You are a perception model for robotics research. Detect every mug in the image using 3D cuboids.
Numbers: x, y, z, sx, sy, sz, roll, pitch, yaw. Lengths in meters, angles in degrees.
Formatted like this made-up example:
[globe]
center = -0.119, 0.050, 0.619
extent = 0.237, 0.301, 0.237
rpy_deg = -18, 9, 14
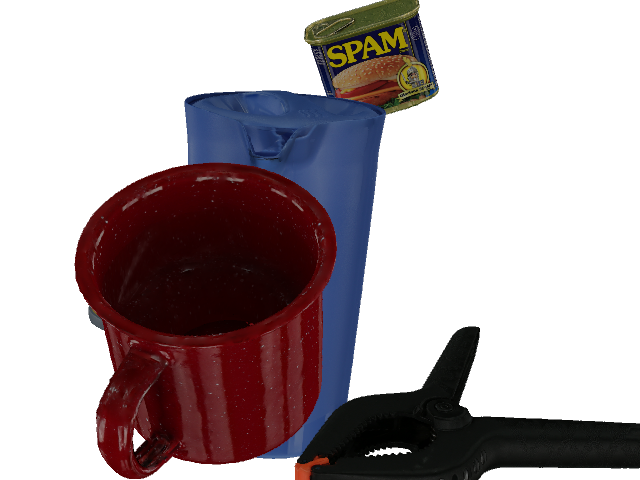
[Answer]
[mug]
center = -0.045, 0.038, 0.398
extent = 0.093, 0.081, 0.117
rpy_deg = 16, 47, 17

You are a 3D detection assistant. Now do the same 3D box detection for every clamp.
[clamp]
center = 0.069, 0.107, 0.627
extent = 0.209, 0.036, 0.165
rpy_deg = -10, 24, -27

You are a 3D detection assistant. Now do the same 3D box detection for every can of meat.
[can of meat]
center = 0.046, -0.156, 0.929
extent = 0.102, 0.084, 0.057
rpy_deg = -15, 28, 9

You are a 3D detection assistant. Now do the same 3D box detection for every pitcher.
[pitcher]
center = -0.028, 0.017, 0.746
extent = 0.148, 0.243, 0.145
rpy_deg = -9, 20, -39

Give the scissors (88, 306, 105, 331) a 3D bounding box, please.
[scissors]
center = -0.107, 0.074, 0.962
extent = 0.202, 0.016, 0.096
rpy_deg = 11, 28, 6
